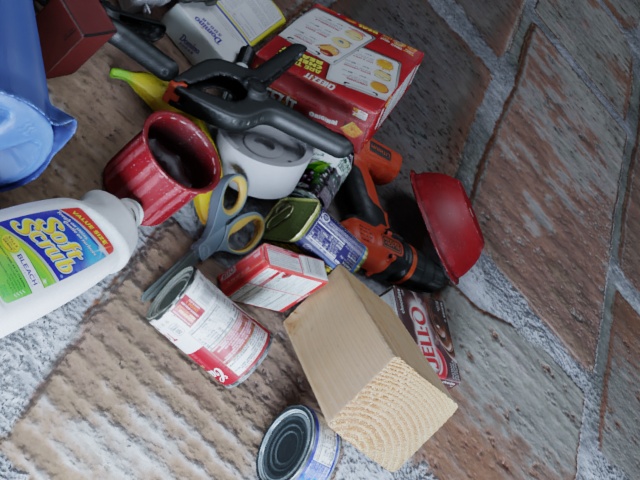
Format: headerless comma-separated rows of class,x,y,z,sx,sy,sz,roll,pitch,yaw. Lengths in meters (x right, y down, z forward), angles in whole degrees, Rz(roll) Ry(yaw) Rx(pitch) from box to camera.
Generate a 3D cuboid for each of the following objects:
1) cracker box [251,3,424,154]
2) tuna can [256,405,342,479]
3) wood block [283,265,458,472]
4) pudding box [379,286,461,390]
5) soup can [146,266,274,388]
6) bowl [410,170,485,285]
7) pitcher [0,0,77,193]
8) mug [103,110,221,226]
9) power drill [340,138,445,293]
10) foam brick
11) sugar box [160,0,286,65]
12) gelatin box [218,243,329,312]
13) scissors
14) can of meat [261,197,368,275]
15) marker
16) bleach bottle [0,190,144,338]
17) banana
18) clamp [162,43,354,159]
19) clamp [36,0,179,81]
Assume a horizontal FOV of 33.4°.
cracker box,0.020,-0.208,1.344,0.164,0.072,0.213,27,36,7
tuna can,-0.021,0.196,0.983,0.033,0.086,0.086,32,40,-29
wood block,0.044,0.120,1.045,0.090,0.091,0.206,40,8,-24
pudding box,0.115,0.118,1.259,0.089,0.039,0.113,19,47,-41
soup can,-0.103,0.081,0.996,0.102,0.069,0.068,43,36,-17
bowl,0.172,-0.026,1.384,0.162,0.055,0.162,-22,90,-78
pitcher,-0.312,-0.168,0.913,0.149,0.145,0.243,33,34,-49
mug,-0.150,-0.067,1.051,0.117,0.082,0.093,-6,67,-52
power drill,0.079,-0.032,1.327,0.184,0.057,0.187,26,42,-40
foam brick,-0.250,-0.202,1.049,0.053,0.078,0.051,58,33,1
sugar box,-0.116,-0.266,1.300,0.093,0.048,0.176,50,38,-7
gelatin box,-0.048,0.039,1.094,0.089,0.073,0.030,17,49,-42
scissors,-0.119,-0.009,1.070,0.201,0.016,0.096,-22,109,-55
can of meat,-0.008,0.001,1.156,0.084,0.102,0.057,41,74,-24
marker,-0.099,-0.173,1.223,0.020,0.020,0.121,33,62,-30
bleach bottle,-0.236,0.006,0.904,0.102,0.068,0.250,55,31,-1
banana,-0.148,-0.107,1.135,0.069,0.037,0.198,-31,84,-30
clamp,-0.074,-0.164,1.166,0.209,0.036,0.164,4,51,-29
clamp,-0.221,-0.225,1.120,0.171,0.039,0.120,17,23,-37
